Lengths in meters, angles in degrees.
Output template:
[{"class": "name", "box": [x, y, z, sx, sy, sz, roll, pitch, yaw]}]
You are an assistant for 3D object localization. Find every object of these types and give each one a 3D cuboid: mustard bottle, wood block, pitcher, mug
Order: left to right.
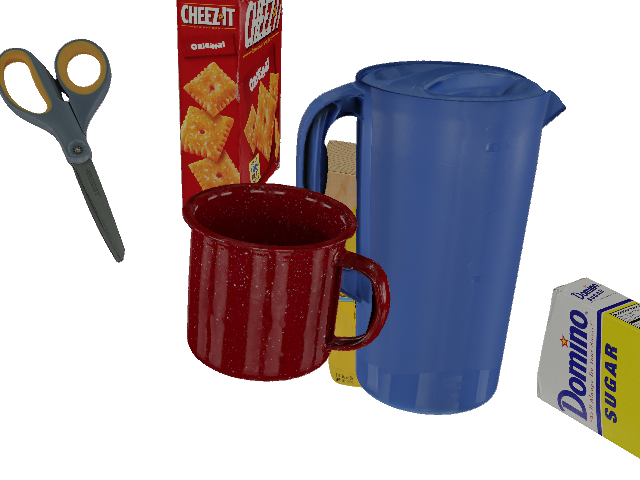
[{"class": "mug", "box": [-0.019, 0.025, 0.574, 0.117, 0.081, 0.093, 13, 24, 16]}, {"class": "wood block", "box": [0.036, 0.005, 1.192, 0.090, 0.206, 0.090, 10, 27, 8]}, {"class": "mustard bottle", "box": [0.051, 0.040, 0.975, 0.096, 0.192, 0.058, -4, 26, -1]}, {"class": "pitcher", "box": [0.074, -0.003, 0.764, 0.149, 0.243, 0.144, 14, 23, 28]}]

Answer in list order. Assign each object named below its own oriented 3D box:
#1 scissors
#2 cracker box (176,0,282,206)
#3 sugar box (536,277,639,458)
[{"class": "scissors", "box": [-0.172, -0.081, 0.812, 0.096, 0.202, 0.016, -35, -18, -21]}, {"class": "cracker box", "box": [-0.086, -0.155, 1.080, 0.072, 0.214, 0.164, 6, 22, 10]}, {"class": "sugar box", "box": [0.229, 0.102, 0.724, 0.048, 0.093, 0.176, -15, 30, -38]}]
